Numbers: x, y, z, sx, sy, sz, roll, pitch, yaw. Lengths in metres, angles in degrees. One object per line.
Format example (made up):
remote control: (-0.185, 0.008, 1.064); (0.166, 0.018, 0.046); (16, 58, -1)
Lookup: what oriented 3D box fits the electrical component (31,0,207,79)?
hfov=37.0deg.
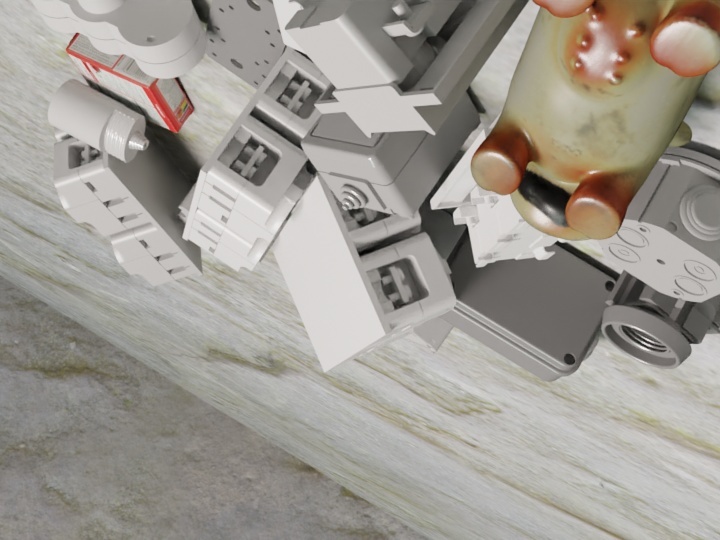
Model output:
electrical component: (-0.171, -0.186, 0.723); (0.138, 0.052, 0.073); (27, 162, 20)

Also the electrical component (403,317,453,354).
electrical component: (0.040, 0.024, 0.933); (0.062, 0.061, 0.096); (40, 170, -24)

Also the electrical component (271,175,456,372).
electrical component: (0.000, 0.000, 0.746); (0.105, 0.060, 0.186); (67, 163, 6)

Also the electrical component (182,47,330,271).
electrical component: (-0.067, -0.070, 0.773); (0.060, 0.105, 0.186); (34, 163, -4)

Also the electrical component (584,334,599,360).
electrical component: (0.164, 0.048, 0.813); (0.035, 0.035, 0.061); (30, 161, 10)

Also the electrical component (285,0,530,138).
electrical component: (0.030, -0.119, 0.428); (0.063, 0.121, 0.079); (45, 159, -29)

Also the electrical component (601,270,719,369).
electrical component: (0.186, 0.024, 0.666); (0.078, 0.057, 0.058); (38, 163, -17)

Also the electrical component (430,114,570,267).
electrical component: (0.093, -0.046, 0.603); (0.079, 0.063, 0.121); (-7, 168, -11)

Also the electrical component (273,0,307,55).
electrical component: (-0.001, -0.139, 0.561); (0.077, 0.047, 0.065); (27, 163, 14)

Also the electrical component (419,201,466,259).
electrical component: (0.045, -0.017, 0.836); (0.099, 0.064, 0.099); (41, 161, 17)

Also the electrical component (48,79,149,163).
electrical component: (-0.211, -0.121, 0.890); (0.081, 0.043, 0.043); (28, 163, 9)

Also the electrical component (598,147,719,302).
electrical component: (0.170, -0.024, 0.568); (0.080, 0.051, 0.080); (30, 163, 10)

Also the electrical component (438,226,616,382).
electrical component: (0.112, 0.017, 0.745); (0.113, 0.078, 0.057); (31, 166, 4)

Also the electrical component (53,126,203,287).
electrical component: (-0.217, -0.075, 1.004); (0.060, 0.105, 0.186); (-17, 146, 10)

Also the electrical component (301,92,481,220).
electrical component: (0.013, -0.077, 0.621); (0.062, 0.096, 0.061); (17, 154, 42)

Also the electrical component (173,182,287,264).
electrical component: (-0.119, -0.052, 1.004); (0.089, 0.055, 0.050); (36, 163, -10)
